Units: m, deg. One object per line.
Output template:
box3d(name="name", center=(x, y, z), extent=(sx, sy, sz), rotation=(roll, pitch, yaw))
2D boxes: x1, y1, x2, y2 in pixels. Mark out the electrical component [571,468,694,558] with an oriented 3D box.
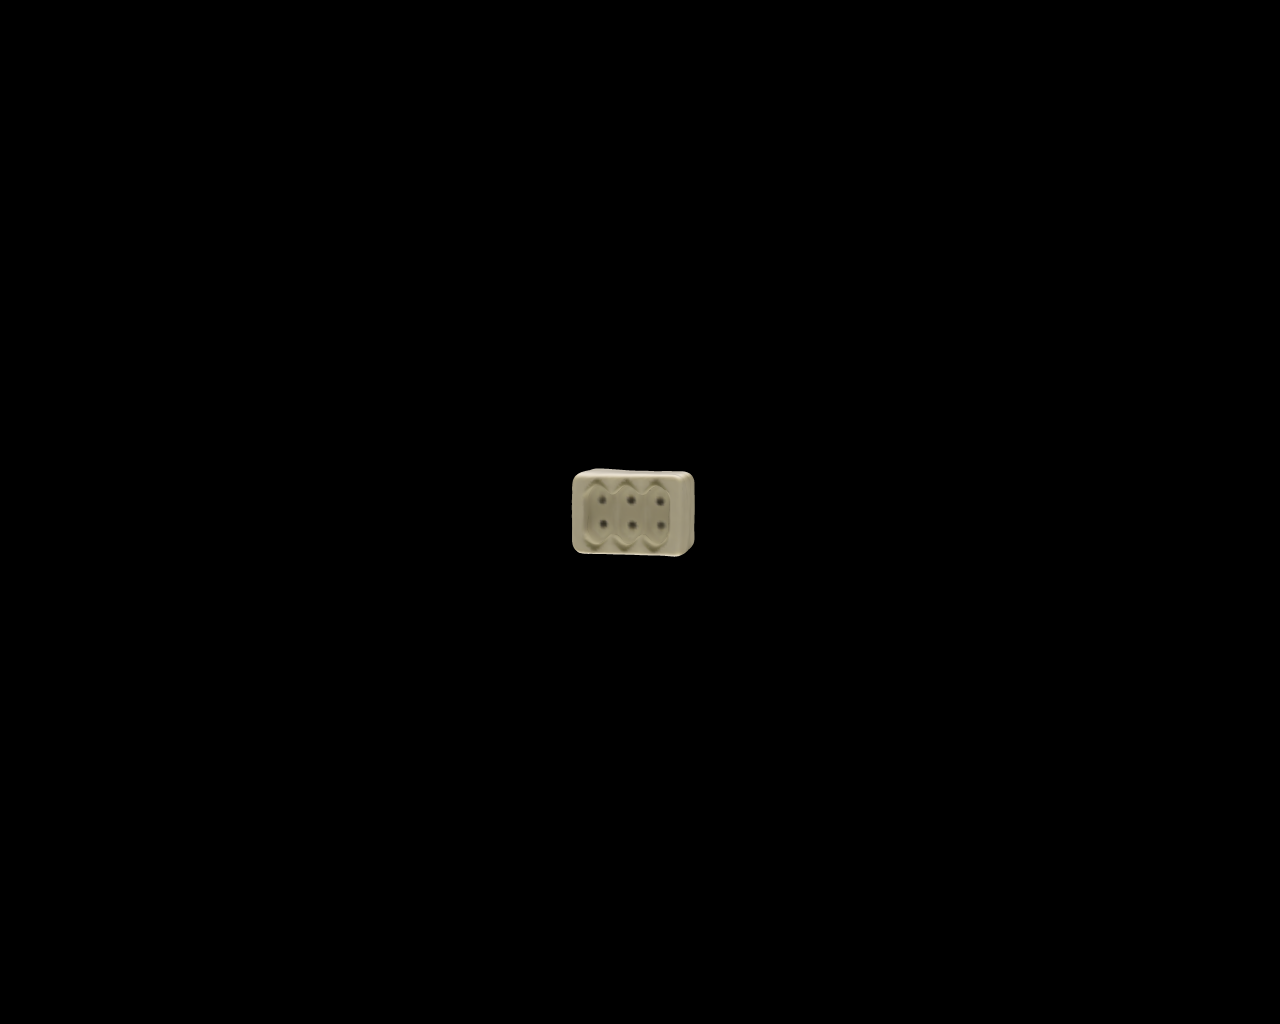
box3d(name="electrical component", center=(0.001, -0.003, 0.650), extent=(0.066, 0.047, 0.077), rotation=(2, 8, 14))
